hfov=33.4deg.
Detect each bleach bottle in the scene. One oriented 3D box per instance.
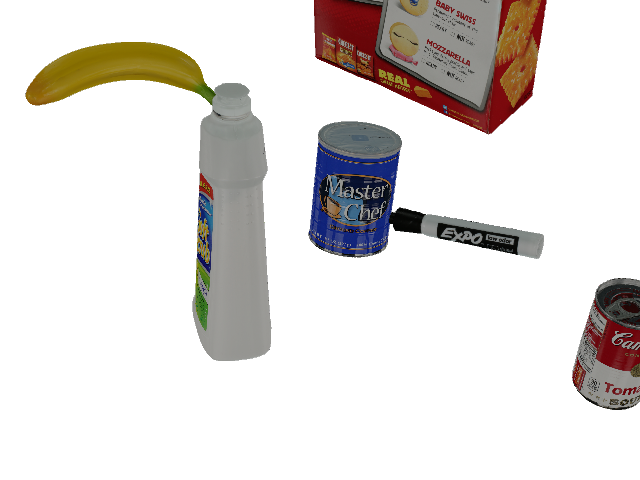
[{"bbox_3d":[-0.077,-0.020,0.923,0.068,0.251,0.102,-6,35,-13],"label":"bleach bottle"}]

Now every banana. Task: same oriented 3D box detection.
[{"bbox_3d":[-0.194,-0.164,1.040,0.197,0.070,0.037,-6,-39,-30],"label":"banana"}]

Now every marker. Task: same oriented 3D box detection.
[{"bbox_3d":[0.110,-0.007,0.817,0.121,0.020,0.020,12,5,24],"label":"marker"}]

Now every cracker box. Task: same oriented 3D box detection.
[{"bbox_3d":[0.076,-0.202,0.744,0.164,0.214,0.072,29,51,28],"label":"cracker box"}]

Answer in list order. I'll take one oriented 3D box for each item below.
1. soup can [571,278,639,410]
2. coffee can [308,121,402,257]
[{"bbox_3d":[0.270,0.094,0.964,0.068,0.102,0.068,3,36,-3],"label":"soup can"},{"bbox_3d":[0.042,-0.064,1.326,0.103,0.140,0.103,5,28,-3],"label":"coffee can"}]
